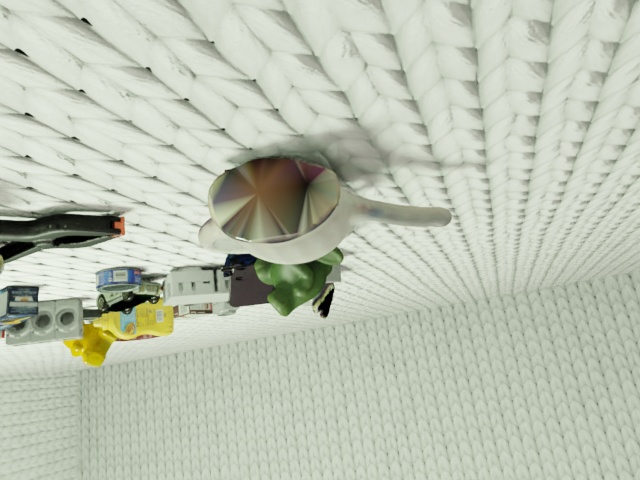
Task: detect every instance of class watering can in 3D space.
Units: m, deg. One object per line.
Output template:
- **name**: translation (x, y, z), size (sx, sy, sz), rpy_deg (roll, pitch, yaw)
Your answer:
- **watering can**: translation (0.002, -0.033, 0.662), size (0.347, 0.105, 0.222), rpy_deg (-9, 165, 6)

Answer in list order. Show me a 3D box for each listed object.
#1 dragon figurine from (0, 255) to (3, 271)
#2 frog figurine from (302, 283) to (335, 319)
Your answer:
- **dragon figurine**: translation (-0.551, 0.067, 0.645), size (0.407, 0.124, 0.241), rpy_deg (-17, 157, 30)
- **frog figurine**: translation (-0.047, 0.121, 1.310), size (0.160, 0.122, 0.137), rpy_deg (24, -173, 22)
